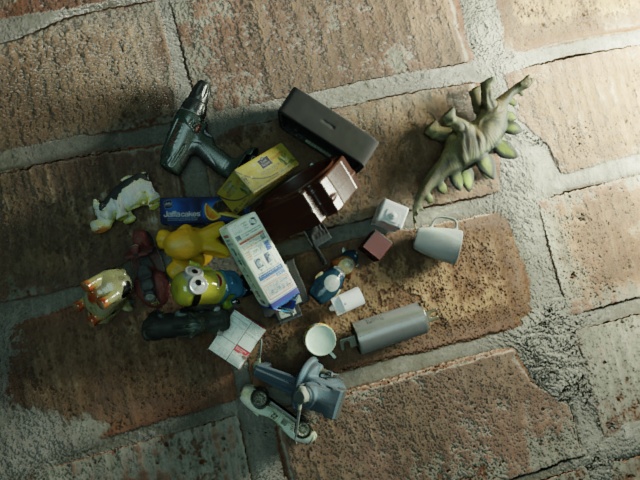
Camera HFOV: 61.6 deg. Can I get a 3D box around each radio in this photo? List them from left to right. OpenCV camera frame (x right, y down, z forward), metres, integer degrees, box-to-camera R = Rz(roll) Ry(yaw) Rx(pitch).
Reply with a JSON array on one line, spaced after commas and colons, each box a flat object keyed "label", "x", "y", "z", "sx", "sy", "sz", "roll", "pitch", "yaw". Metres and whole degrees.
[{"label": "radio", "x": 0.014, "y": -0.246, "z": 1.241, "sx": 0.229, "sy": 0.131, "sz": 0.073, "roll": 34, "pitch": 83, "yaw": -2}]

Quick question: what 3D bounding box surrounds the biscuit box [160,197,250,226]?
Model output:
[{"label": "biscuit box", "x": -0.262, "y": -0.065, "z": 1.235, "sx": 0.203, "sy": 0.059, "sz": 0.062, "roll": -2, "pitch": 85, "yaw": -5}]

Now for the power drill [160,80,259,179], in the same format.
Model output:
[{"label": "power drill", "x": -0.248, "y": -0.232, "z": 1.242, "sx": 0.207, "sy": 0.086, "sz": 0.232, "roll": 31, "pitch": 84, "yaw": -6}]

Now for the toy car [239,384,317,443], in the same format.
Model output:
[{"label": "toy car", "x": -0.093, "y": 0.390, "z": 1.202, "sx": 0.202, "sy": 0.073, "sz": 0.056, "roll": 36, "pitch": 79, "yaw": -1}]

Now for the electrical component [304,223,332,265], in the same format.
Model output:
[{"label": "electrical component", "x": -0.003, "y": -0.004, "z": 1.246, "sx": 0.048, "sy": 0.075, "sz": 0.119, "roll": -31, "pitch": 85, "yaw": -5}]

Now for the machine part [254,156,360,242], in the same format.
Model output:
[{"label": "machine part", "x": -0.030, "y": -0.094, "z": 1.170, "sx": 0.087, "sy": 0.202, "sz": 0.201, "roll": 59, "pitch": 38, "yaw": -16}]

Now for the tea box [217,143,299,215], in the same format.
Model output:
[{"label": "tea box", "x": -0.136, "y": -0.138, "z": 1.196, "sx": 0.068, "sy": 0.098, "sz": 0.169, "roll": 49, "pitch": 44, "yaw": -1}]

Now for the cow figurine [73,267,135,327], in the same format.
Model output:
[{"label": "cow figurine", "x": -0.451, "y": 0.121, "z": 1.145, "sx": 0.085, "sy": 0.195, "sz": 0.127, "roll": 47, "pitch": 47, "yaw": 4}]

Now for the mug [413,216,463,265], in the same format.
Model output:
[{"label": "mug", "x": 0.279, "y": -0.005, "z": 1.271, "sx": 0.107, "sy": 0.081, "sz": 0.109, "roll": 11, "pitch": 89, "yaw": 5}]

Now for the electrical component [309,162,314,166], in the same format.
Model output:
[{"label": "electrical component", "x": 0.015, "y": -0.152, "z": 1.282, "sx": 0.094, "sy": 0.021, "sz": 0.063, "roll": 19, "pitch": 73, "yaw": -4}]

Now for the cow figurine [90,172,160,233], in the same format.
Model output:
[{"label": "cow figurine", "x": -0.452, "y": -0.087, "z": 1.215, "sx": 0.167, "sy": 0.068, "sz": 0.098, "roll": -30, "pitch": 82, "yaw": -11}]

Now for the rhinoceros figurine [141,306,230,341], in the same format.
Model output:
[{"label": "rhinoceros figurine", "x": -0.294, "y": 0.181, "z": 1.184, "sx": 0.190, "sy": 0.112, "sz": 0.073, "roll": -4, "pitch": 82, "yaw": -5}]

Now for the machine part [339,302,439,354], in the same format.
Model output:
[{"label": "machine part", "x": 0.160, "y": 0.202, "z": 1.241, "sx": 0.243, "sy": 0.079, "sz": 0.079, "roll": -16, "pitch": 87, "yaw": -6}]

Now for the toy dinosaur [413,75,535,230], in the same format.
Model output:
[{"label": "toy dinosaur", "x": 0.355, "y": -0.227, "z": 1.286, "sx": 0.471, "sy": 0.105, "sz": 0.198, "roll": -42, "pitch": 91, "yaw": -6}]

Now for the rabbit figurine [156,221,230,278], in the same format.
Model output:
[{"label": "rabbit figurine", "x": -0.280, "y": 0.019, "z": 1.170, "sx": 0.162, "sy": 0.173, "sz": 0.122, "roll": -9, "pitch": 82, "yaw": -2}]

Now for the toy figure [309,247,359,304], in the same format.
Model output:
[{"label": "toy figure", "x": 0.040, "y": 0.081, "z": 1.247, "sx": 0.154, "sy": 0.058, "sz": 0.064, "roll": -47, "pitch": 127, "yaw": -15}]

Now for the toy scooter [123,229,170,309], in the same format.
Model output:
[{"label": "toy scooter", "x": -0.382, "y": 0.062, "z": 1.175, "sx": 0.075, "sy": 0.135, "sz": 0.183, "roll": -15, "pitch": 88, "yaw": -8}]

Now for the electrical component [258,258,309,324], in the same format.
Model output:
[{"label": "electrical component", "x": -0.091, "y": 0.122, "z": 1.235, "sx": 0.115, "sy": 0.058, "sz": 0.134, "roll": -19, "pitch": 87, "yaw": -5}]

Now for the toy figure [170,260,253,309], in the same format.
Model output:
[{"label": "toy figure", "x": -0.231, "y": 0.104, "z": 1.149, "sx": 0.082, "sy": 0.180, "sz": 0.089, "roll": 41, "pitch": 111, "yaw": 37}]

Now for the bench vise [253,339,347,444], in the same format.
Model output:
[{"label": "bench vise", "x": -0.052, "y": 0.314, "z": 1.165, "sx": 0.241, "sy": 0.223, "sz": 0.128, "roll": 16, "pitch": 98, "yaw": 23}]
